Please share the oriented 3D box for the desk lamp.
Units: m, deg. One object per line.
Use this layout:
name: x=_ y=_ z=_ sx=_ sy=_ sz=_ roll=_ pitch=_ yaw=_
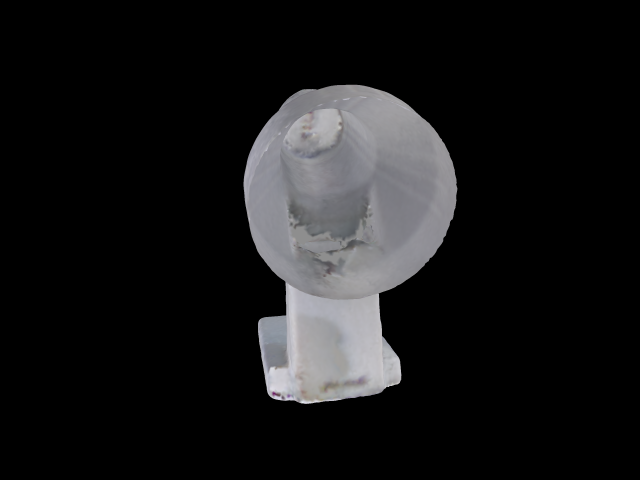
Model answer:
desk lamp: x=0.004 y=0.001 z=0.400 sx=0.118 sy=0.213 sz=0.203 roll=-2 pitch=12 yaw=-11
